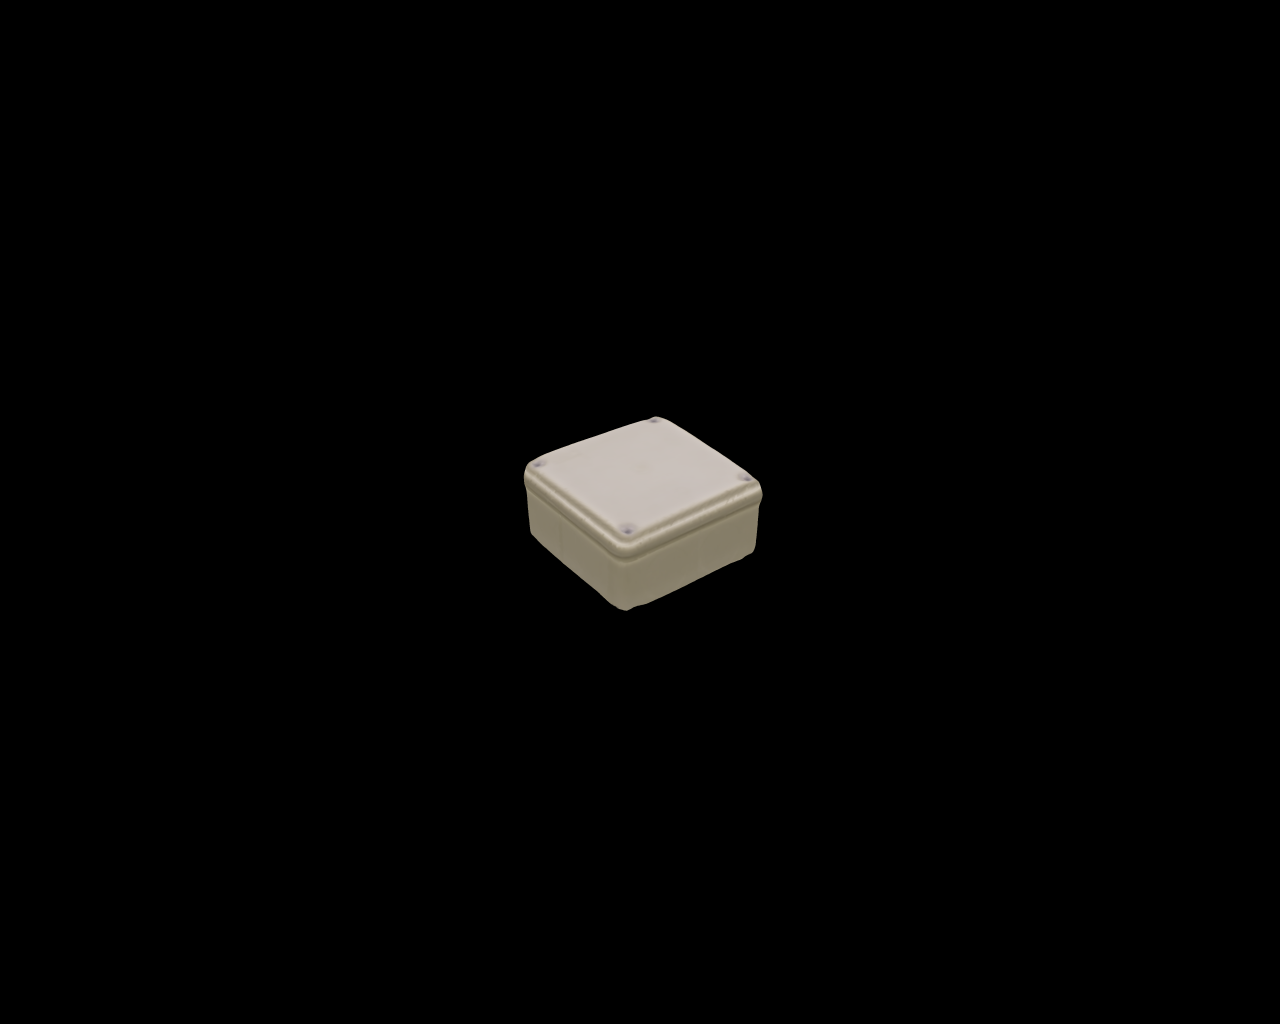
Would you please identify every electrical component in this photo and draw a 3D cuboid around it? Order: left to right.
[{"bbox_3d":[0.001,-0.003,0.650,0.109,0.056,0.109,-22,40,-30],"label":"electrical component"}]
